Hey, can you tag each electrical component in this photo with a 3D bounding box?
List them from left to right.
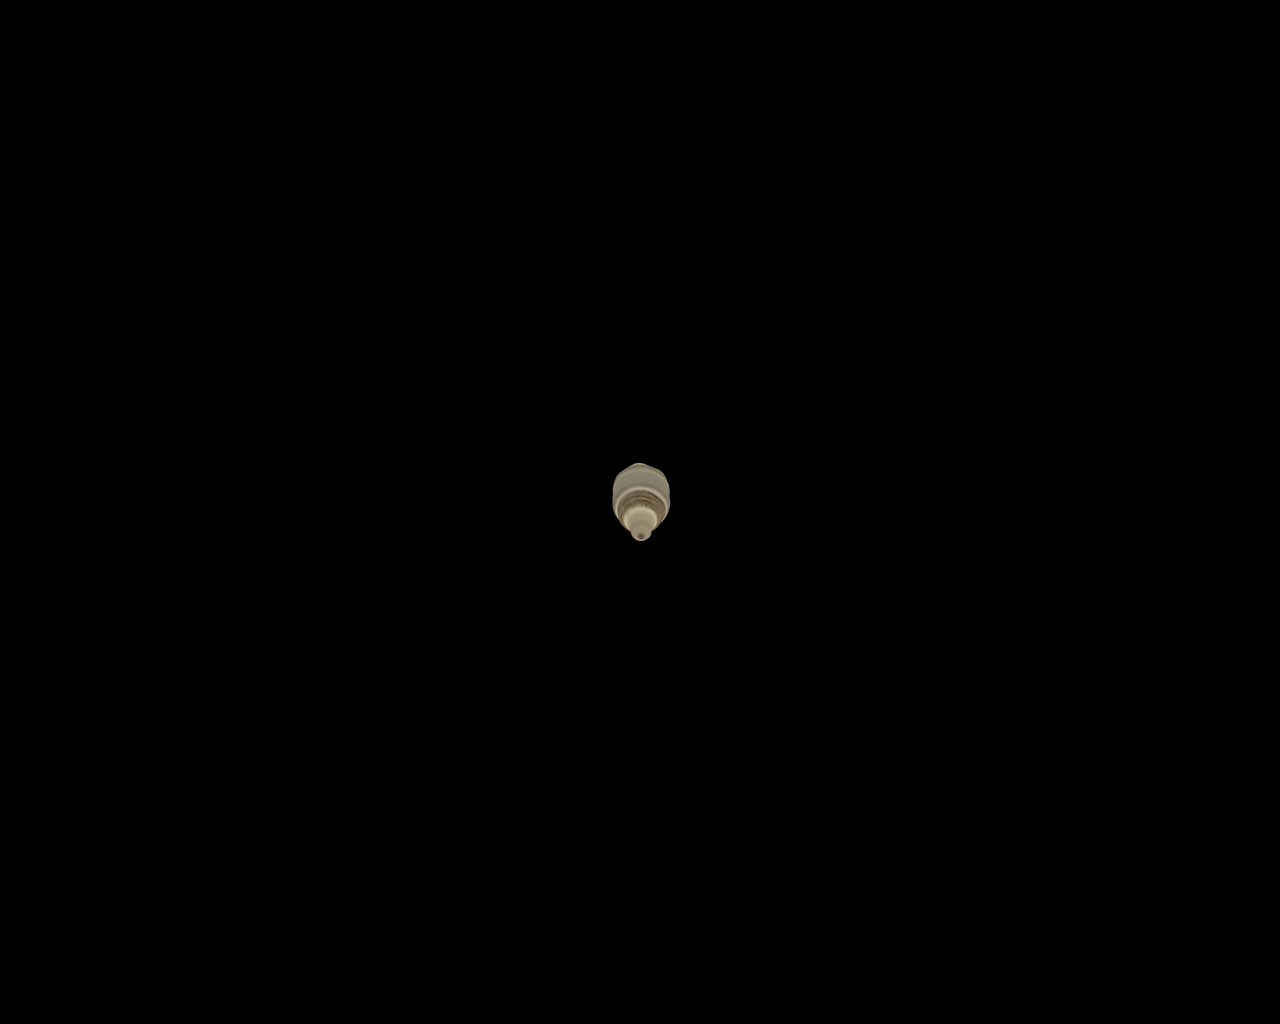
[{"bbox_3d":[0.001,-0.003,0.650,0.035,0.035,0.061,0,34,0],"label":"electrical component"}]
